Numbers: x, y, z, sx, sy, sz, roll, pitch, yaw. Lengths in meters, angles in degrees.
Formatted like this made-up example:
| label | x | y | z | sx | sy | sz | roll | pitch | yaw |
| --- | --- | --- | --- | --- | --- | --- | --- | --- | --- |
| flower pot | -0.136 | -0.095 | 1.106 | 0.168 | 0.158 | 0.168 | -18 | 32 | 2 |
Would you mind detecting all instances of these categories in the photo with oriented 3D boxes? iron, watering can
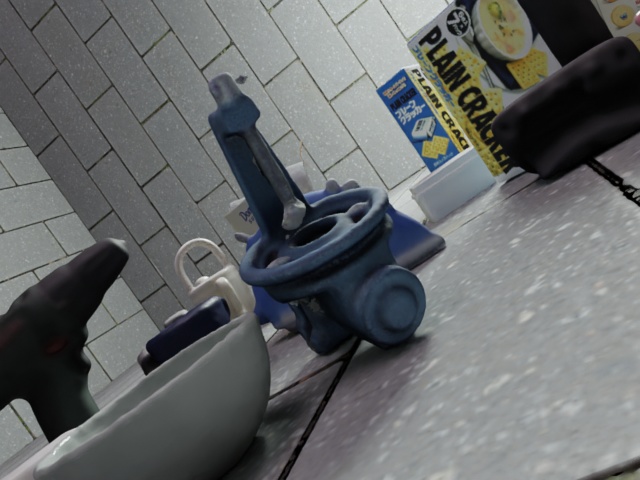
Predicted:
| label | x | y | z | sx | sy | sz | roll | pitch | yaw |
| --- | --- | --- | --- | --- | --- | --- | --- | --- | --- |
| iron | 0.006 | 0.002 | 0.663 | 0.257 | 0.141 | 0.119 | -33 | 3 | 37 |
| watering can | -0.192 | 0.089 | 1.044 | 0.172 | 0.194 | 0.101 | -32 | 4 | 46 |

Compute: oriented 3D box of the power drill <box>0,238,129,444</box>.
| label | x | y | z | sx | sy | sz | roll | pitch | yaw |
| --- | --- | --- | --- | --- | --- | --- | --- | --- | --- |
| power drill | -0.245 | 0.139 | 0.579 | 0.230 | 0.208 | 0.075 | -35 | 3 | -15 |

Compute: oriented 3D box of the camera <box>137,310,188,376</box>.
| label | x | y | z | sx | sy | sz | roll | pitch | yaw |
| --- | --- | --- | --- | --- | --- | --- | --- | --- | --- |
| camera | -0.217 | 0.170 | 0.898 | 0.143 | 0.101 | 0.136 | -35 | 2 | -13 |

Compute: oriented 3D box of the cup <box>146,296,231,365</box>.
| label | x | y | z | sx | sy | sz | roll | pitch | yaw |
| --- | --- | --- | --- | --- | --- | --- | --- | --- | --- |
| cup | -0.116 | 0.117 | 0.615 | 0.091 | 0.095 | 0.118 | -33 | 3 | 27 |

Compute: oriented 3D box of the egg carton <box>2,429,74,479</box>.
| label | x | y | z | sx | sy | sz | roll | pitch | yaw |
| --- | --- | --- | --- | --- | --- | --- | --- | --- | --- |
| egg carton | -0.229 | 0.217 | 0.478 | 0.151 | 0.069 | 0.107 | -36 | 3 | -38 |

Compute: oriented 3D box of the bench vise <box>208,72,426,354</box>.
| label | x | y | z | sx | sy | sz | roll | pitch | yaw |
| --- | --- | --- | --- | --- | --- | --- | --- | --- | --- |
| bench vise | -0.033 | -0.008 | 0.446 | 0.122 | 0.220 | 0.207 | -36 | 3 | -34 |

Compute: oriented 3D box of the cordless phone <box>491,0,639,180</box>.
| label | x | y | z | sx | sy | sz | roll | pitch | yaw |
| --- | --- | --- | --- | --- | --- | --- | --- | --- | --- |
| cordless phone | 0.219 | -0.166 | 0.557 | 0.147 | 0.185 | 0.094 | -34 | 3 | 22 |

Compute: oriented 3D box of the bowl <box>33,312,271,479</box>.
| label | x | y | z | sx | sy | sz | roll | pitch | yaw |
| --- | --- | --- | --- | --- | --- | --- | --- | --- | --- |
| bowl | -0.092 | 0.124 | 0.381 | 0.167 | 0.075 | 0.167 | -34 | 2 | 2 |

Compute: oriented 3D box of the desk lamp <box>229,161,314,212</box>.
| label | x | y | z | sx | sy | sz | roll | pitch | yaw |
| --- | --- | --- | --- | --- | --- | --- | --- | --- | --- |
| desk lamp | -0.062 | -0.015 | 1.092 | 0.203 | 0.213 | 0.118 | -34 | 3 | 4 |

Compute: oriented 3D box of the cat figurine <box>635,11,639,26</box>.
| label | x | y | z | sx | sy | sz | roll | pitch | yaw |
| --- | --- | --- | --- | --- | --- | --- | --- | --- | --- |
| cat figurine | 0.311 | -0.183 | 0.435 | 0.067 | 0.118 | 0.128 | -35 | 2 | -6 |
